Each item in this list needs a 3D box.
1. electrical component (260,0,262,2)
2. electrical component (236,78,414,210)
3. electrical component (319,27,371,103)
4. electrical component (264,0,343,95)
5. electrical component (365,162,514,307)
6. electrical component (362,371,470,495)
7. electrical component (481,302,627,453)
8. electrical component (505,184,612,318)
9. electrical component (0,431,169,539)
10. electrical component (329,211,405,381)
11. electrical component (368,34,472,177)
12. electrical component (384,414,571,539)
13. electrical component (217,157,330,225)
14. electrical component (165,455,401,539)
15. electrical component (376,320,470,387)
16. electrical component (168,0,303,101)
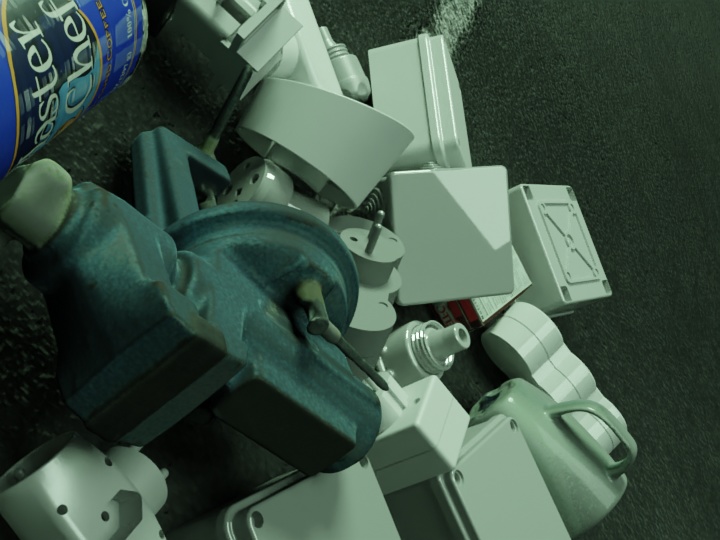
[{"bbox_3d":[-0.132,-0.247,0.664,0.186,0.060,0.105,40,40,-33],"label":"electrical component"},{"bbox_3d":[-0.024,-0.083,0.668,0.099,0.099,0.064,38,82,-36],"label":"electrical component"},{"bbox_3d":[-0.018,-0.148,0.785,0.035,0.035,0.061,-11,75,-57],"label":"electrical component"},{"bbox_3d":[-0.054,-0.144,0.722,0.079,0.043,0.077,-6,73,-56],"label":"electrical component"},{"bbox_3d":[0.054,-0.024,0.738,0.100,0.048,0.099,-5,94,-22],"label":"electrical component"},{"bbox_3d":[0.015,0.087,0.643,0.076,0.066,0.047,51,35,-18],"label":"electrical component"},{"bbox_3d":[0.138,0.100,0.824,0.074,0.052,0.138,-41,100,-19],"label":"electrical component"},{"bbox_3d":[0.157,-0.015,0.923,0.109,0.056,0.108,-5,73,-56],"label":"electrical component"},{"bbox_3d":[-0.111,0.104,0.473,0.077,0.043,0.079,57,33,-12],"label":"electrical component"},{"bbox_3d":[0.000,0.000,0.640,0.052,0.073,0.138,20,27,-4],"label":"electrical component"},{"bbox_3d":[0.047,-0.110,0.806,0.078,0.057,0.113,59,23,-58],"label":"electrical component"},{"bbox_3d":[0.078,0.163,0.690,0.109,0.056,0.108,-25,90,-57],"label":"electrical component"},{"bbox_3d":[-0.052,-0.036,0.650,0.055,0.045,0.045,38,41,-35],"label":"electrical component"},{"bbox_3d":[-0.033,0.145,0.544,0.113,0.057,0.078,-15,81,-57],"label":"electrical component"},{"bbox_3d":[0.043,0.053,0.709,0.048,0.062,0.048,33,44,-39],"label":"electrical component"},{"bbox_3d":[-0.075,-0.141,0.624,0.064,0.081,0.042,43,67,-5],"label":"electrical component"}]
